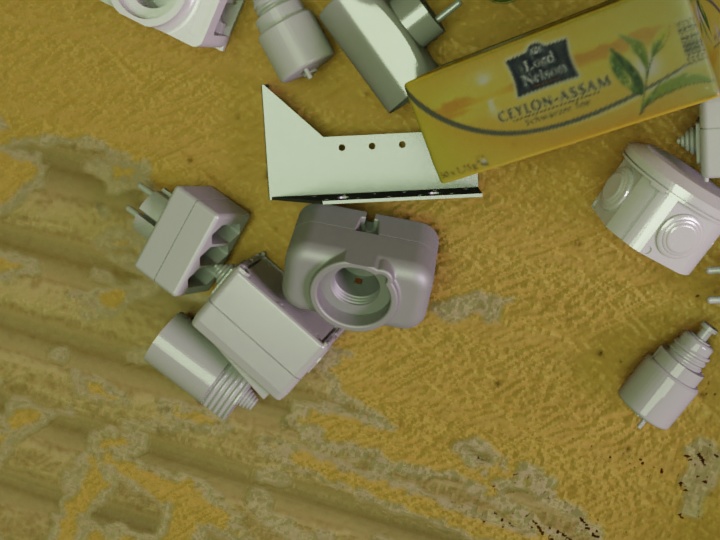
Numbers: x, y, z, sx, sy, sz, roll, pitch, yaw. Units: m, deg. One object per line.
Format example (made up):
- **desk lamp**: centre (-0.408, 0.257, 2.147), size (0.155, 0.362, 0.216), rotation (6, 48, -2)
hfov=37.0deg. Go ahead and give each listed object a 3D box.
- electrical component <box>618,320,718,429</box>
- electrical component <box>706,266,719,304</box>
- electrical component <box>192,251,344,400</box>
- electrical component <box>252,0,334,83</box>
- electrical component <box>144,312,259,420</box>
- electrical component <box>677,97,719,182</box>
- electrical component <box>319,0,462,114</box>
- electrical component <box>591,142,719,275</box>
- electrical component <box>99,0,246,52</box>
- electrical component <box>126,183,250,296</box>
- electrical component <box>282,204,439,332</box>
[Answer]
- **electrical component**: centre (0.202, 0.067, 0.695), size (0.040, 0.040, 0.078), rotation (36, 105, 3)
- **electrical component**: centre (0.253, 0.008, 0.666), size (0.074, 0.052, 0.138), rotation (-3, 100, 12)
- **electrical component**: centre (-0.068, 0.035, 0.733), size (0.096, 0.062, 0.061), rotation (41, 105, 2)
- **electrical component**: centre (-0.049, -0.159, 0.703), size (0.040, 0.040, 0.078), rotation (-27, 94, 15)
- **electrical component**: centre (-0.106, 0.071, 0.757), size (0.081, 0.043, 0.043), rotation (37, 105, 3)
- **electrical component**: centre (0.238, -0.088, 0.639), size (0.096, 0.062, 0.061), rotation (-1, 104, 20)
- **electrical component**: centre (0.027, -0.154, 0.686), size (0.079, 0.044, 0.077), rotation (-36, 92, 16)
- **electrical component**: centre (0.186, -0.039, 0.658), size (0.080, 0.080, 0.051), rotation (34, 110, 4)
- **electrical component**: centre (-0.159, -0.232, 0.701), size (0.186, 0.060, 0.105), rotation (27, 105, 5)
- **electrical component**: centre (-0.129, -0.031, 0.741), size (0.077, 0.047, 0.065), rotation (35, 106, 16)
- **electrical component**: centre (0.000, 0.000, 0.701), size (0.095, 0.059, 0.053), rotation (11, 128, 2)
